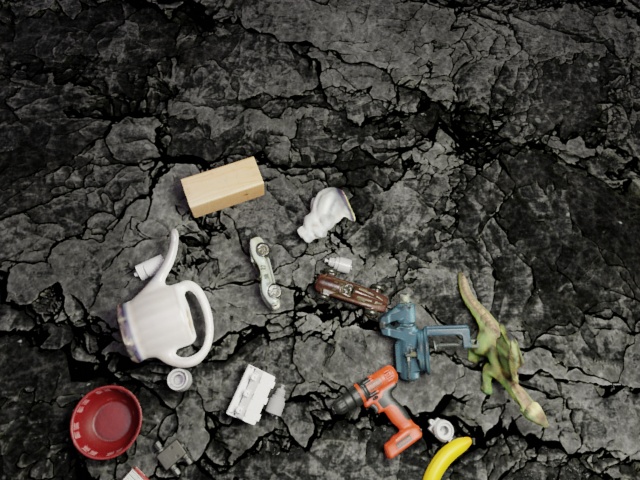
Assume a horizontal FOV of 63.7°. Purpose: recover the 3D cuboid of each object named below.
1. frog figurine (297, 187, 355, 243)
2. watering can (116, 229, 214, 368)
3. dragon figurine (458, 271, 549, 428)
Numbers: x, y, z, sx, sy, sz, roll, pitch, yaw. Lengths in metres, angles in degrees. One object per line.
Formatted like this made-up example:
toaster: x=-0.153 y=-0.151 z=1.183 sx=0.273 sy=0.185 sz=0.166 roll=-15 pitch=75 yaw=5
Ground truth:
frog figurine: x=0.004 y=-0.071 z=1.413 sx=0.160 sy=0.120 sz=0.140 roll=-23 pitch=41 yaw=-3
watering can: x=-0.400 y=0.159 z=1.291 sx=0.225 sy=0.102 sz=0.351 roll=-19 pitch=77 yaw=-11
dragon figurine: x=0.443 y=0.254 z=1.266 sx=0.122 sy=0.239 sz=0.415 roll=-19 pitch=75 yaw=-6
